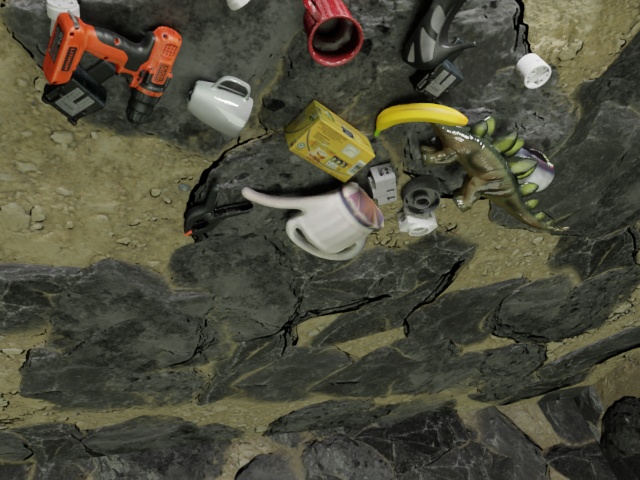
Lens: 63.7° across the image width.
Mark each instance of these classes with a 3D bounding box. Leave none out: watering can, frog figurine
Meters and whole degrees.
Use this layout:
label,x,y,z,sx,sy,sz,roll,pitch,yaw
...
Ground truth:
label,x,y,z,sx,sy,sz,roll,pitch,yaw
watering can,0.004,-0.061,1.203,0.222,0.106,0.343,-32,131,26
frog figurine,0.482,-0.142,1.254,0.138,0.125,0.156,-3,131,-45
